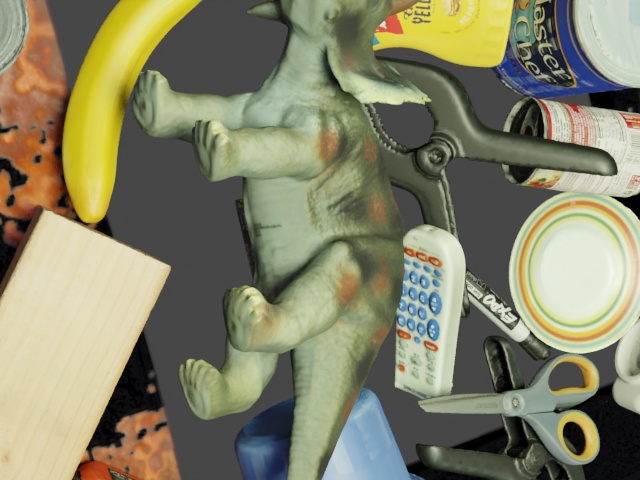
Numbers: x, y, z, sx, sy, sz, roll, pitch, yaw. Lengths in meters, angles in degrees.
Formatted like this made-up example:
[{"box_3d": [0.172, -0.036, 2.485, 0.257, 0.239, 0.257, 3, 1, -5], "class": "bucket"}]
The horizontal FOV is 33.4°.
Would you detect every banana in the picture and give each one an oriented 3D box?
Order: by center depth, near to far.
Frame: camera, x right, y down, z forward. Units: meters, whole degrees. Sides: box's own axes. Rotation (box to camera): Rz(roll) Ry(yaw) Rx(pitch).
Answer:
[{"box_3d": [-0.132, -0.108, 0.720, 0.198, 0.070, 0.037, -64, 148, -9], "class": "banana"}]

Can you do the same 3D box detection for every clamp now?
[{"box_3d": [0.086, -0.053, 0.784, 0.210, 0.036, 0.165, 37, 108, 4], "class": "clamp"}, {"box_3d": [0.160, 0.160, 0.843, 0.171, 0.039, 0.120, 39, 73, -24], "class": "clamp"}]

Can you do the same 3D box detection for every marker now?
[{"box_3d": [0.138, 0.055, 0.839, 0.121, 0.020, 0.020, 42, 81, -16], "class": "marker"}]

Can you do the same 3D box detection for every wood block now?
[{"box_3d": [-0.187, 0.089, 0.703, 0.090, 0.091, 0.206, 26, 86, -18], "class": "wood block"}]

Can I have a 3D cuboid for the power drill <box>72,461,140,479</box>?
[{"box_3d": [-0.148, 0.265, 0.745, 0.184, 0.057, 0.187, 30, 84, -20], "class": "power drill"}]

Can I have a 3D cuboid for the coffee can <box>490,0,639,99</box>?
[{"box_3d": [0.196, -0.158, 0.779, 0.102, 0.140, 0.103, -1, 94, -18], "class": "coffee can"}]

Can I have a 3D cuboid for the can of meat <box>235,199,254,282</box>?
[{"box_3d": [-0.005, 0.001, 0.772, 0.102, 0.057, 0.084, -14, 95, -17], "class": "can of meat"}]

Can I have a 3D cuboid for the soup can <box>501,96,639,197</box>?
[{"box_3d": [0.200, -0.071, 0.824, 0.102, 0.069, 0.068, 5, 92, -18], "class": "soup can"}]

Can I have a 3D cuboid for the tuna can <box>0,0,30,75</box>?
[{"box_3d": [-0.236, -0.144, 0.701, 0.086, 0.034, 0.086, -1, 94, -17], "class": "tuna can"}]

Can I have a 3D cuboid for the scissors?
[{"box_3d": [0.154, 0.141, 0.807, 0.201, 0.016, 0.096, -14, 87, -41], "class": "scissors"}]

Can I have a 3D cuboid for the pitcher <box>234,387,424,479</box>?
[{"box_3d": [0.033, 0.230, 0.772, 0.145, 0.149, 0.243, -19, 96, 0], "class": "pitcher"}]

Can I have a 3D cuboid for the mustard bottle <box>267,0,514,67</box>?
[{"box_3d": [0.040, -0.180, 0.753, 0.191, 0.058, 0.096, 7, 121, 4], "class": "mustard bottle"}]
